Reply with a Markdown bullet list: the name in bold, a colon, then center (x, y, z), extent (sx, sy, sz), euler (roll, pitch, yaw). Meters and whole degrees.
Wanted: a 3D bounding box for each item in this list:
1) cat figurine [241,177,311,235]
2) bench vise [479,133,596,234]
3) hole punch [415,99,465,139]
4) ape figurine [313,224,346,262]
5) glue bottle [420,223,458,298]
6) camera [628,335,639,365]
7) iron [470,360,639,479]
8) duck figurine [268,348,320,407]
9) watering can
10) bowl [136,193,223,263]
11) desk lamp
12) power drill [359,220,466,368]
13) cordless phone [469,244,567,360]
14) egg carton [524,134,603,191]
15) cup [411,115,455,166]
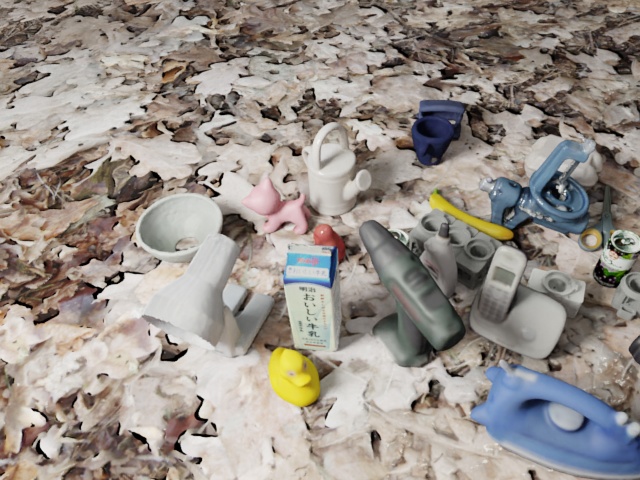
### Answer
- **cat figurine**: center (-0.086, -0.072, 1.137), extent (0.127, 0.118, 0.067), euler (0, 49, 4)
- **bench vise**: center (0.411, -0.097, 1.061), extent (0.207, 0.220, 0.121), euler (-3, 49, 1)
- **hole punch**: center (0.278, -0.298, 1.331), extent (0.108, 0.091, 0.101), euler (4, 49, 7)
- **ape figurine**: center (0.010, 0.004, 1.082), extent (0.076, 0.092, 0.078), euler (10, 50, 12)
- **glue bottle**: center (0.206, 0.030, 0.993), extent (0.037, 0.173, 0.078), euler (-35, 55, -24)
- **camera**: center (0.567, 0.186, 0.883), extent (0.143, 0.101, 0.136), euler (-27, 52, -19)
- **iron**: center (0.356, 0.250, 0.813), extent (0.257, 0.141, 0.119), euler (19, 53, 19)
- **duck figurine**: center (-0.044, 0.205, 0.913), extent (0.078, 0.086, 0.104), euler (-29, 53, -20)
- **watering can**: center (0.030, -0.147, 1.145), extent (0.172, 0.194, 0.101), euler (16, 52, 17)
- **bowl**: center (-0.267, -0.011, 1.123), extent (0.167, 0.075, 0.167), euler (-2, 49, 2)
- **desk lamp**: center (-0.175, 0.103, 0.925), extent (0.117, 0.214, 0.203), euler (16, 52, 17)
- **power drill**: center (0.133, 0.102, 0.911), extent (0.076, 0.209, 0.229), euler (-28, 53, -19)
- **cordless phone**: center (0.326, 0.096, 0.920), extent (0.147, 0.185, 0.094), euler (22, 54, 21)
- **egg carton**: center (0.514, -0.161, 1.211), extent (0.150, 0.069, 0.107), euler (23, 54, 22)
- **cup**: center (0.238, -0.200, 1.245), extent (0.091, 0.095, 0.118), euler (18, 52, 18)
